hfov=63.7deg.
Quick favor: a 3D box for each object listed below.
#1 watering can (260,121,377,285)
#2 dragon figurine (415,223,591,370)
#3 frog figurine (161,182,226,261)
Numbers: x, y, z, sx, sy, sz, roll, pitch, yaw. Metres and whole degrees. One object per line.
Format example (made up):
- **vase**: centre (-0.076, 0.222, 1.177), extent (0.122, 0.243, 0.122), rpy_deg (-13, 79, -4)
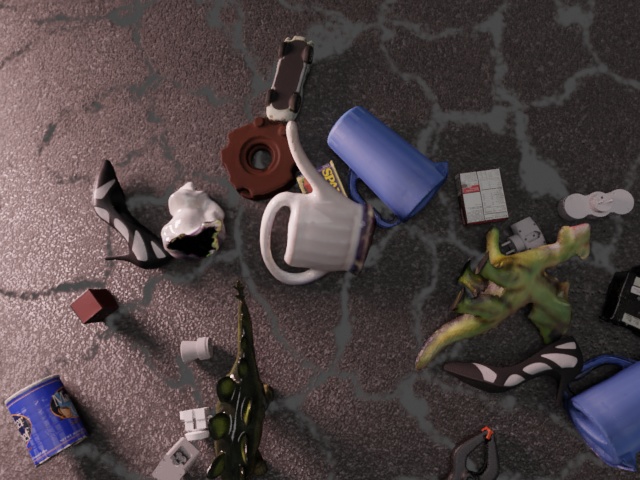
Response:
- **watering can**: centre (0.003, -0.050, 1.002), extent (0.224, 0.106, 0.340), rpy_deg (8, 118, -8)
- **dragon figurine**: centre (0.381, 0.129, 1.009), extent (0.243, 0.123, 0.406), rpy_deg (27, 104, -2)
- **frog figurine**: centre (-0.271, -0.038, 1.084), extent (0.137, 0.120, 0.162), rpy_deg (-37, 46, 2)
